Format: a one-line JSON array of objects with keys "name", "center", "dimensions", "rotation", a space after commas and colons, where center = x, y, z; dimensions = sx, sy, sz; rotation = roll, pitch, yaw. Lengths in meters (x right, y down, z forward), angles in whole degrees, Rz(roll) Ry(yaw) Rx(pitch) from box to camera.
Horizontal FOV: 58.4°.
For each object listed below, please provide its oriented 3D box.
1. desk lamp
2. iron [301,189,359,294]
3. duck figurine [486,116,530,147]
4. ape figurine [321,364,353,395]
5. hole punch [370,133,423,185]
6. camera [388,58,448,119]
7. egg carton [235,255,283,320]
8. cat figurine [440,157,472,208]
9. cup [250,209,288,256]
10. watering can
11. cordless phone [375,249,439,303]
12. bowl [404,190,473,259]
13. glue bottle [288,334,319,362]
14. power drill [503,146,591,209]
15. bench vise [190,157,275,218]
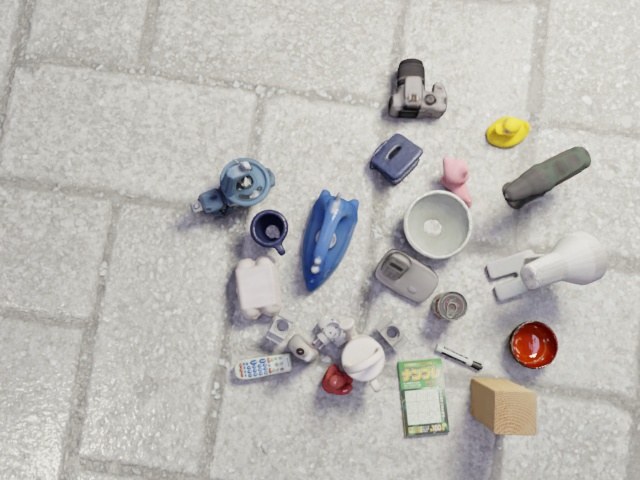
[{"name": "desk lamp", "center": [0.518, 0.068, 1.316], "dimensions": [0.203, 0.213, 0.118], "rotation": [-20, 84, -1]}, {"name": "iron", "center": [0.013, 0.005, 1.367], "dimensions": [0.118, 0.141, 0.258], "rotation": [17, 84, 3]}, {"name": "duck figurine", "center": [0.473, -0.277, 1.419], "dimensions": [0.104, 0.086, 0.077], "rotation": [-10, 84, 0]}, {"name": "ape figurine", "center": [0.039, 0.335, 1.356], "dimensions": [0.076, 0.092, 0.078], "rotation": [-17, 84, -1]}, {"name": "hole punch", "center": [0.186, -0.203, 1.413], "dimensions": [0.101, 0.091, 0.109], "rotation": [43, 86, 5]}, {"name": "camera", "center": [0.244, -0.381, 1.427], "dimensions": [0.143, 0.101, 0.137], "rotation": [1, 84, 1]}, {"name": "egg carton", "center": [-0.151, 0.116, 1.394], "dimensions": [0.107, 0.069, 0.150], "rotation": [-10, 84, 0]}, {"name": "cat figurine", "center": [0.337, -0.142, 1.390], "dimensions": [0.067, 0.118, 0.128], "rotation": [-17, 84, -1]}, {"name": "cup", "center": [-0.113, -0.012, 1.395], "dimensions": [0.091, 0.095, 0.118], "rotation": [-29, 84, -2]}, {"name": "watering can", "center": [0.093, 0.266, 1.311], "dimensions": [0.173, 0.194, 0.101], "rotation": [43, 86, 5]}, {"name": "cordless phone", "center": [0.208, 0.079, 1.334], "dimensions": [0.147, 0.185, 0.094], "rotation": [28, 85, 4]}, {"name": "bowl", "center": [0.283, -0.035, 1.401], "dimensions": [0.167, 0.075, 0.167], "rotation": [0, 84, 1]}, {"name": "glue bottle", "center": [-0.041, 0.254, 1.325], "dimensions": [0.078, 0.173, 0.037], "rotation": [37, 86, 5]}, {"name": "power drill", "center": [0.507, -0.135, 1.341], "dimensions": [0.229, 0.208, 0.075], "rotation": [-29, 84, -2]}, {"name": "bench vise", "center": [-0.204, -0.115, 1.344], "dimensions": [0.207, 0.220, 0.121], "rotation": [-45, 85, -4]}]
